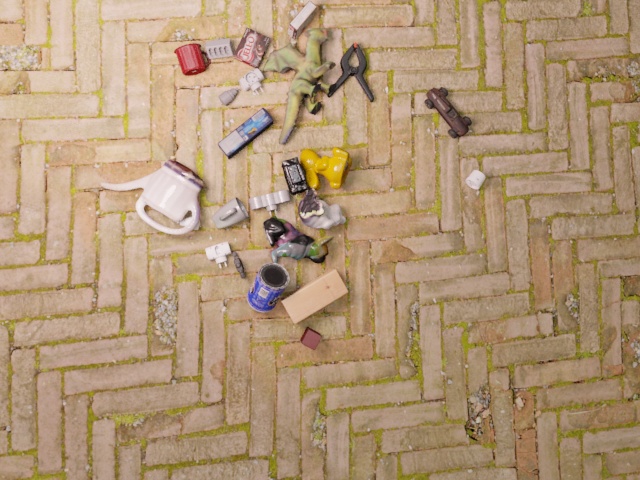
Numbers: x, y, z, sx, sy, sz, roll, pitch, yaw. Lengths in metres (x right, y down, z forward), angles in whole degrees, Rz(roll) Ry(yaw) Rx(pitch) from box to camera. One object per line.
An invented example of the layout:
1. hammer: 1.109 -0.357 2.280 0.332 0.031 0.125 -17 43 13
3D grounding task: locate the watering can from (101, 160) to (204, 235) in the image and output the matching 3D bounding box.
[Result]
1. watering can: -0.528 -0.166 1.682 0.348 0.103 0.225 32 83 5

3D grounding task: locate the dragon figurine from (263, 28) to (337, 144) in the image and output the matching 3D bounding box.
1. dragon figurine: -0.089 -0.552 1.766 0.245 0.121 0.409 40 93 16

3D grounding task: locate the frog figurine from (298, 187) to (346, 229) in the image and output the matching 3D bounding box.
1. frog figurine: 0.005 -0.087 1.735 0.122 0.157 0.139 -51 51 5
